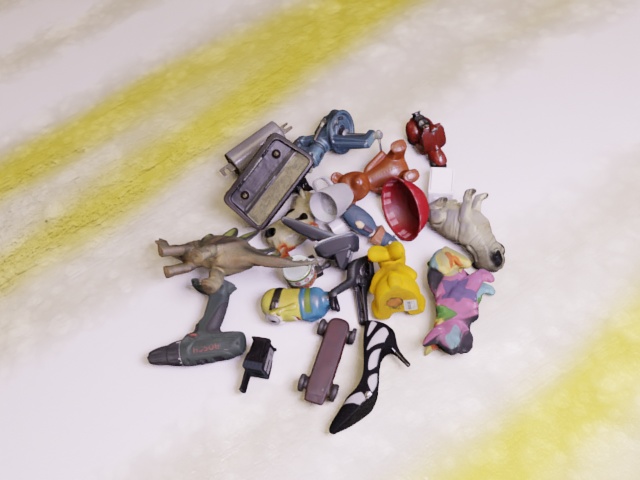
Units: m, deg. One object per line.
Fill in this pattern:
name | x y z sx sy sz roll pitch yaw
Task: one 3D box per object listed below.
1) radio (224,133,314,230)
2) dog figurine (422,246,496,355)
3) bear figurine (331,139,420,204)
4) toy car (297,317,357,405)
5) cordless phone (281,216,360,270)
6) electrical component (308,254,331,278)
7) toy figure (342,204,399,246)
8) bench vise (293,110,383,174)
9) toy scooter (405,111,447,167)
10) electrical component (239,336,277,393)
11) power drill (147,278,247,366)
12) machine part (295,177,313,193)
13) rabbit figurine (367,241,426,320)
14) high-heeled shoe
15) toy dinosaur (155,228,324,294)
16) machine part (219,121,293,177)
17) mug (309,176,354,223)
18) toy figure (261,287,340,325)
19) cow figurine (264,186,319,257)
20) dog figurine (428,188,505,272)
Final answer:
radio | -0.129 -0.149 1.354 0.131 0.073 0.229 38 92 0
dog figurine | 0.274 0.143 1.168 0.192 0.108 0.219 35 74 26
bear figurine | 0.134 -0.161 1.369 0.196 0.132 0.120 -19 85 -8
toy car | 0.017 0.263 1.177 0.089 0.053 0.202 15 59 8
cordless phone | -0.002 -0.004 1.279 0.184 0.146 0.088 24 90 11
electrical component | -0.023 0.067 1.321 0.094 0.021 0.063 -27 58 -4
toy figure | 0.126 -0.027 1.314 0.154 0.058 0.064 40 54 1
bench vise | 0.050 -0.267 1.444 0.241 0.128 0.224 8 45 34
toy scooter | 0.279 -0.275 1.402 0.075 0.135 0.184 -25 56 -2
electrical component | -0.139 0.279 1.186 0.048 0.074 0.119 6 57 15
power drill | -0.283 0.194 1.266 0.232 0.085 0.207 -2 55 10
machine part | -0.073 -0.176 1.473 0.084 0.039 0.139 -28 55 -16
rabbit figurine | 0.160 0.073 1.222 0.122 0.162 0.173 -14 39 17
high-heeled shoe | 0.078 0.280 1.141 0.249 0.086 0.145 -38 55 -17
toy dinosaur | -0.219 0.035 1.269 0.472 0.104 0.198 12 28 34
machine part | -0.182 -0.259 1.520 0.243 0.079 0.079 -38 59 -11
mug | 0.028 -0.107 1.324 0.109 0.081 0.107 55 40 2
toy figure | -0.047 0.147 1.246 0.180 0.082 0.089 -11 46 10
cow figurine | -0.056 -0.050 1.368 0.195 0.085 0.127 -38 66 -11
dog figurine | 0.334 -0.007 1.262 0.172 0.121 0.190 -20 73 47
